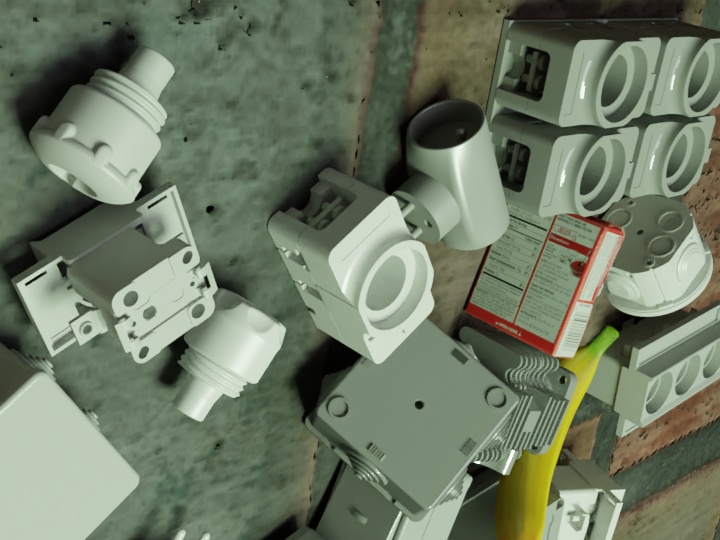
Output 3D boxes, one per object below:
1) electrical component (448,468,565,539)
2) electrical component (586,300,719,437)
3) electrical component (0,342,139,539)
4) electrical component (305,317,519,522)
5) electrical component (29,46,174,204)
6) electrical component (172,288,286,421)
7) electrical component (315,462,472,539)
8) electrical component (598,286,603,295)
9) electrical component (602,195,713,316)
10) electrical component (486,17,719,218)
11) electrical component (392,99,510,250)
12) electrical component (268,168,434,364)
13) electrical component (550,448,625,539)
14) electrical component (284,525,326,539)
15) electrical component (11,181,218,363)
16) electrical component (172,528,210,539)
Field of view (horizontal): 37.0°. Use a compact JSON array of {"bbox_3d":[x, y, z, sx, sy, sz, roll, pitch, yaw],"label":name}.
[{"bbox_3d":[0.087,0.198,0.775,0.113,0.057,0.078,-21,127,-39],"label":"electrical component"},{"bbox_3d":[0.237,0.072,0.858,0.121,0.063,0.078,-20,125,-39],"label":"electrical component"},{"bbox_3d":[-0.156,0.087,0.453,0.099,0.048,0.099,-46,138,-19],"label":"electrical component"},{"bbox_3d":[0.030,0.080,0.611,0.099,0.100,0.048,-48,173,-17],"label":"electrical component"},{"bbox_3d":[-0.099,-0.061,0.434,0.062,0.048,0.048,-59,141,-14],"label":"electrical component"},{"bbox_3d":[-0.068,0.044,0.528,0.062,0.043,0.043,-58,141,-3],"label":"electrical component"},{"bbox_3d":[0.019,0.144,0.665,0.061,0.062,0.096,10,104,-49],"label":"electrical component"},{"bbox_3d":[0.144,0.019,0.747,0.040,0.040,0.046,-12,125,-43],"label":"electrical component"},{"bbox_3d":[0.205,-0.011,0.764,0.080,0.080,0.051,-49,134,-15],"label":"electrical component"},{"bbox_3d":[0.162,-0.100,0.680,0.186,0.060,0.105,-13,121,-43],"label":"electrical component"},{"bbox_3d":[0.044,-0.041,0.599,0.079,0.043,0.077,-43,137,-21],"label":"electrical component"},{"bbox_3d":[0.000,0.000,0.566,0.050,0.056,0.089,-44,138,-20],"label":"electrical component"},{"bbox_3d":[0.156,0.215,0.852,0.063,0.078,0.121,3,111,-25],"label":"electrical component"},{"bbox_3d":[-0.049,0.205,0.628,0.096,0.061,0.061,-31,134,-31],"label":"electrical component"},{"bbox_3d":[-0.098,0.004,0.456,0.081,0.064,0.042,-37,136,-27],"label":"electrical component"},{"bbox_3d":[-0.104,0.171,0.562,0.077,0.043,0.079,26,92,-51],"label":"electrical component"}]
